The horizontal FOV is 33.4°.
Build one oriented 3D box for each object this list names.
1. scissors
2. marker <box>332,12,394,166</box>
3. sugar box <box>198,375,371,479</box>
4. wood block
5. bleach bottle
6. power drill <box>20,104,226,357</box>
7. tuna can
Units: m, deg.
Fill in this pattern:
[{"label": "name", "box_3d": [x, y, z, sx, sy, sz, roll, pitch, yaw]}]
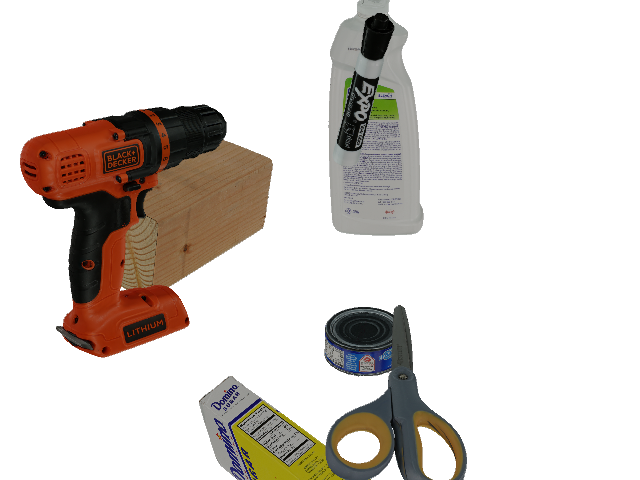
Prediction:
[{"label": "scissors", "box_3d": [0.038, 0.101, 0.717, 0.096, 0.016, 0.202, -2, 30, -13]}, {"label": "marker", "box_3d": [0.028, -0.097, 0.699, 0.020, 0.020, 0.121, 0, -42, -13]}, {"label": "sugar box", "box_3d": [-0.026, 0.196, 0.898, 0.176, 0.093, 0.048, 27, 52, 36]}, {"label": "wood block", "box_3d": [-0.145, -0.030, 1.118, 0.090, 0.091, 0.205, 22, 30, 22]}, {"label": "bleach bottle", "box_3d": [0.060, -0.128, 1.092, 0.102, 0.251, 0.068, 0, 30, 0]}, {"label": "power drill", "box_3d": [-0.150, -0.012, 0.865, 0.184, 0.188, 0.057, -18, 26, -40]}, {"label": "tuna can", "box_3d": [0.047, 0.106, 1.138, 0.086, 0.034, 0.086, -1, 29, 0]}]
